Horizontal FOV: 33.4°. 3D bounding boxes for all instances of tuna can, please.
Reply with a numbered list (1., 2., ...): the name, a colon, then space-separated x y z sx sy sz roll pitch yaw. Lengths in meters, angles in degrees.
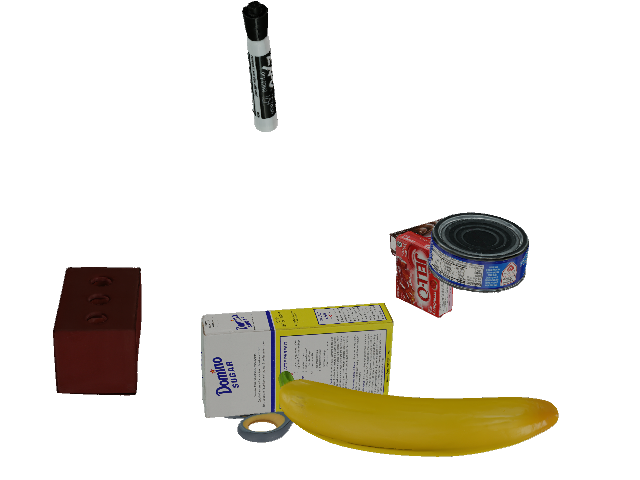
1. tuna can: 0.137 0.009 0.927 0.086 0.034 0.086 2 29 -1

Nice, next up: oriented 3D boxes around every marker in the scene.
1. marker: -0.046 -0.134 0.825 0.020 0.020 0.121 0 -40 3

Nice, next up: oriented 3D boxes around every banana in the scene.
1. banana: 0.051 0.112 0.697 0.198 0.037 0.069 6 31 20

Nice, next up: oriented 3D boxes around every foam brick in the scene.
1. foam brick: -0.147 0.059 0.710 0.053 0.051 0.078 1 30 -8

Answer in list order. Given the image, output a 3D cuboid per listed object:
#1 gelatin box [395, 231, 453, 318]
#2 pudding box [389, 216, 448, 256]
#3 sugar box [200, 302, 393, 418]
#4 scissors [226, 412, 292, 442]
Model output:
1. gelatin box: 0.127 0.041 1.313 0.030 0.089 0.073 -24 35 -36
2. pudding box: 0.174 0.007 1.597 0.113 0.039 0.090 -18 28 -22
3. sugar box: -0.023 0.111 1.000 0.176 0.093 0.048 -2 25 -7
4. scissors: -0.015 0.194 1.190 0.201 0.016 0.096 3 23 -12
